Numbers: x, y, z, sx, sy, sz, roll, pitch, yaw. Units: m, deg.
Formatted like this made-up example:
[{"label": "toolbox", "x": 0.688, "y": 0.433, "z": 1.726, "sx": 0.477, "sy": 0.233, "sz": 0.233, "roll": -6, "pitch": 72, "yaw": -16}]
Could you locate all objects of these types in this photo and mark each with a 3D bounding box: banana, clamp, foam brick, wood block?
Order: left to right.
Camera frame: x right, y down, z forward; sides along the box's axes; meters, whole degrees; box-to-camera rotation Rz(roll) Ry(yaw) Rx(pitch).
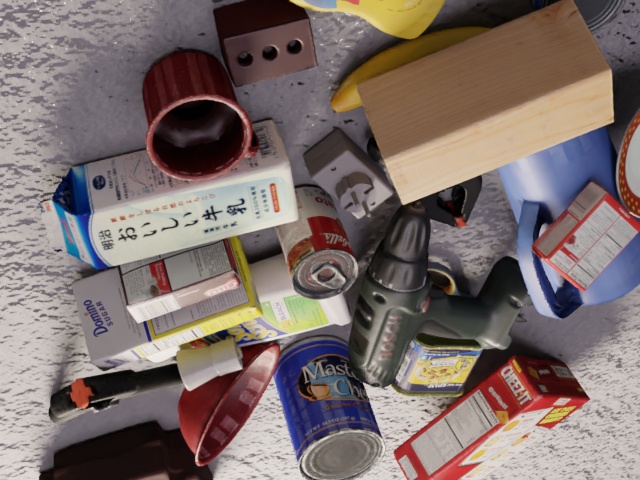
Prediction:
[{"label": "clamp", "x": -0.222, "y": 0.160, "z": 1.137, "sx": 0.164, "sy": 0.036, "sz": 0.210, "roll": -18, "pitch": 172, "yaw": -8}, {"label": "foam brick", "x": -0.048, "y": -0.176, "z": 0.927, "sx": 0.078, "sy": 0.051, "sz": 0.053, "roll": -16, "pitch": 135, "yaw": -4}, {"label": "clamp", "x": 0.113, "y": -0.069, "z": 1.092, "sx": 0.120, "sy": 0.039, "sz": 0.171, "roll": -16, "pitch": 136, "yaw": 0}, {"label": "banana", "x": 0.105, "y": -0.164, "z": 1.000, "sx": 0.197, "sy": 0.037, "sz": 0.069, "roll": -12, "pitch": 133, "yaw": -8}, {"label": "wood block", "x": 0.149, "y": -0.123, "z": 0.966, "sx": 0.206, "sy": 0.091, "sz": 0.090, "roll": -22, "pitch": 150, "yaw": 6}]

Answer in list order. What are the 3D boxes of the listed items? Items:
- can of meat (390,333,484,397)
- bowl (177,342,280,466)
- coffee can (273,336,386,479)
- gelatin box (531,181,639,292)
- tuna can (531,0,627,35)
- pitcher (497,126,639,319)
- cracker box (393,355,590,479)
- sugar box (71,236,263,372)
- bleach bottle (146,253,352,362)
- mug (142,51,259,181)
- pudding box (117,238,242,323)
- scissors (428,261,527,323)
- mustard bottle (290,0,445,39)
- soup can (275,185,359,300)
[{"label": "can of meat", "x": 0.140, "y": 0.141, "z": 1.291, "sx": 0.102, "sy": 0.057, "sz": 0.084, "roll": 3, "pitch": 129, "yaw": -23}, {"label": "bowl", "x": -0.111, "y": 0.171, "z": 1.200, "sx": 0.162, "sy": 0.055, "sz": 0.162, "roll": -54, "pitch": 165, "yaw": -22}, {"label": "coffee can", "x": 0.008, "y": 0.197, "z": 1.239, "sx": 0.102, "sy": 0.140, "sz": 0.103, "roll": -10, "pitch": 135, "yaw": -10}, {"label": "gelatin box", "x": 0.259, "y": -0.003, "z": 1.035, "sx": 0.073, "sy": 0.030, "sz": 0.089, "roll": 34, "pitch": 102, "yaw": -38}, {"label": "tuna can", "x": 0.238, "y": -0.230, "z": 0.984, "sx": 0.086, "sy": 0.034, "sz": 0.086, "roll": -9, "pitch": 135, "yaw": -10}, {"label": "pitcher", "x": 0.250, "y": -0.044, "z": 1.094, "sx": 0.145, "sy": 0.149, "sz": 0.242, "roll": -25, "pitch": 132, "yaw": 11}, {"label": "cracker box", "x": 0.219, "y": 0.237, "z": 1.372, "sx": 0.214, "sy": 0.072, "sz": 0.163, "roll": -43, "pitch": 151, "yaw": 21}, {"label": "sugar box", "x": -0.155, "y": 0.060, "z": 1.085, "sx": 0.176, "sy": 0.093, "sz": 0.048, "roll": -20, "pitch": 158, "yaw": 3}, {"label": "bleach bottle", "x": -0.099, "y": 0.081, "z": 1.151, "sx": 0.251, "sy": 0.068, "sz": 0.102, "roll": -18, "pitch": 139, "yaw": 3}, {"label": "mug", "x": -0.103, "y": -0.110, "z": 0.950, "sx": 0.117, "sy": 0.081, "sz": 0.093, "roll": 21, "pitch": 123, "yaw": -33}, {"label": "pudding box", "x": -0.143, "y": 0.020, "z": 1.052, "sx": 0.113, "sy": 0.090, "sz": 0.039, "roll": -19, "pitch": 149, "yaw": -1}, {"label": "scissors", "x": 0.157, "y": 0.084, "z": 1.271, "sx": 0.096, "sy": 0.016, "sz": 0.201, "roll": -38, "pitch": 132, "yaw": 20}, {"label": "mustard bottle", "x": 0.017, "y": -0.235, "z": 0.888, "sx": 0.191, "sy": 0.058, "sz": 0.096, "roll": 11, "pitch": 128, "yaw": -26}, {"label": "soup can", "x": -0.007, "y": 0.001, "z": 1.074, "sx": 0.068, "sy": 0.102, "sz": 0.068, "roll": -9, "pitch": 134, "yaw": -10}]
